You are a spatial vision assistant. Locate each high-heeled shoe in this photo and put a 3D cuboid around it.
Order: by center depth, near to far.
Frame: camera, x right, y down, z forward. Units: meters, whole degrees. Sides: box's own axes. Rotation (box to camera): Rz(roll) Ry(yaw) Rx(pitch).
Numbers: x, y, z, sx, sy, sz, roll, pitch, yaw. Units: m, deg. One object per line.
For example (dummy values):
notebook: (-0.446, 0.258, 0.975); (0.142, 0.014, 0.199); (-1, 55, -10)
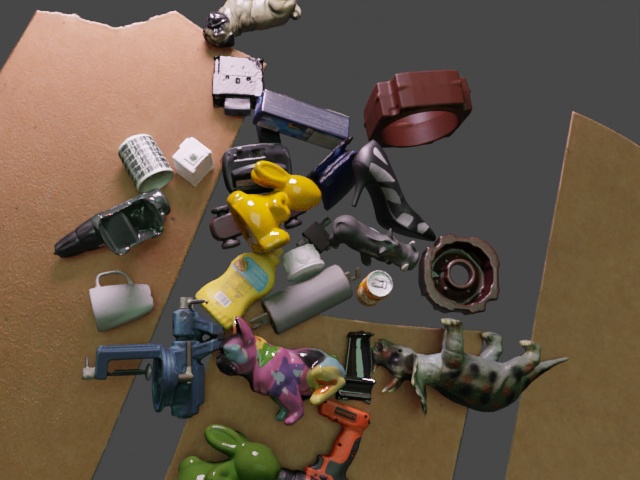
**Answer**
high-heeled shoe: (0.164, -0.098, 1.123); (0.248, 0.086, 0.145); (24, 81, -27)

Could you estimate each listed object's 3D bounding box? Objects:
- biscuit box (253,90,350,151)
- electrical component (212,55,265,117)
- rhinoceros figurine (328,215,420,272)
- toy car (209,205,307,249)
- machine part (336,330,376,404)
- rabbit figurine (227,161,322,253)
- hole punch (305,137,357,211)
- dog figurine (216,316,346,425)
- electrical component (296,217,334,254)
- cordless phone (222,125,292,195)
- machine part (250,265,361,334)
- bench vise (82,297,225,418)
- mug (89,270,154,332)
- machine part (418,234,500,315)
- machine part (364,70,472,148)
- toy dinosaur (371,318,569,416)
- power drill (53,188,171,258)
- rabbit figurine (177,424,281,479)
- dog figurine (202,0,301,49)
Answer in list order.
biscuit box: (-0.039, -0.255, 1.153); (0.202, 0.059, 0.063); (15, 64, -20)
electrical component: (-0.180, -0.337, 1.188); (0.115, 0.058, 0.134); (-1, 73, -6)
rhinoceros figurine: (0.112, 0.004, 1.097); (0.190, 0.112, 0.073); (26, 68, -8)
toy car: (-0.128, -0.047, 1.110); (0.202, 0.053, 0.089); (-19, 93, -14)
machine part: (0.072, 0.247, 1.059); (0.084, 0.039, 0.139); (9, 74, 1)
rabbit figurine: (-0.084, -0.072, 1.042); (0.173, 0.122, 0.162); (-29, 90, -14)
hole punch: (0.030, -0.134, 1.130); (0.142, 0.116, 0.092); (-42, 91, -16)
dog figurine: (-0.079, 0.218, 0.989); (0.191, 0.108, 0.219); (-34, 93, -15)
electrical component: (-0.002, -0.003, 1.131); (0.094, 0.021, 0.063); (-40, 83, -17)
cordless phone: (-0.141, -0.191, 1.149); (0.147, 0.088, 0.184); (-8, 64, -10)
machine part: (-0.025, 0.117, 1.064); (0.243, 0.079, 0.079); (-25, 79, -15)
bench vise: (-0.296, 0.210, 0.966); (0.240, 0.129, 0.223); (3, 91, -25)
mug: (-0.377, 0.111, 1.021); (0.107, 0.080, 0.109); (-10, 70, -22)
machine part: (0.291, 0.074, 1.131); (0.179, 0.056, 0.179); (2, 74, -7)
machine part: (0.205, -0.271, 1.145); (0.201, 0.201, 0.087); (-5, 77, -9)
toy dinosaur: (0.305, 0.266, 1.050); (0.405, 0.131, 0.192); (17, 84, -7)
power drill: (-0.378, -0.020, 0.998); (0.232, 0.207, 0.086); (-31, 102, -22)
rabbit figurine: (-0.152, 0.407, 0.943); (0.170, 0.121, 0.159); (-27, 57, 0)
dog figurine: (-0.156, -0.497, 1.228); (0.172, 0.121, 0.190); (28, 86, 5)
